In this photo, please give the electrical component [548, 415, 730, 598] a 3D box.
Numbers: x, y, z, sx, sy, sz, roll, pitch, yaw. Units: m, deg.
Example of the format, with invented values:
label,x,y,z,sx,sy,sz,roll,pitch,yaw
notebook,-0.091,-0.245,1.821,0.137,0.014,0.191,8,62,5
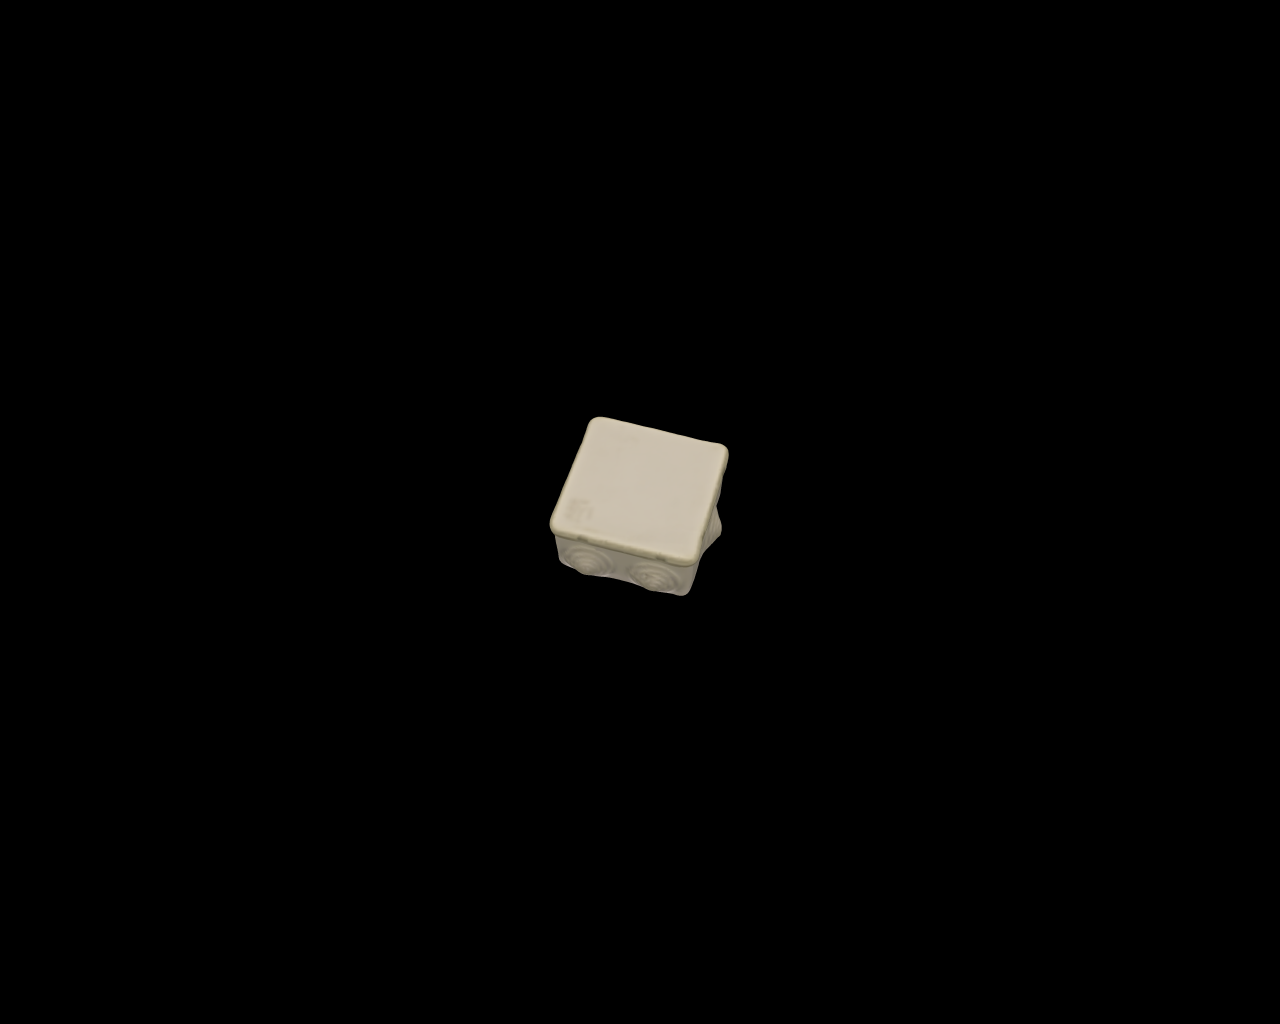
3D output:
label,x,y,z,sx,sy,sz,roll,pitch,yaw
electrical component,0.001,-0.003,0.650,0.100,0.100,0.048,14,-32,9
